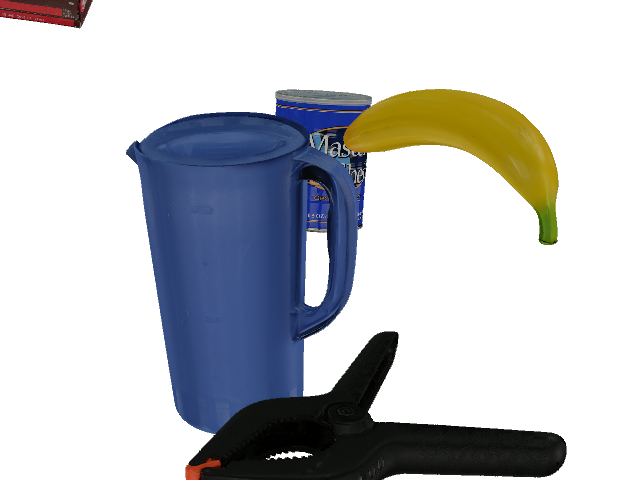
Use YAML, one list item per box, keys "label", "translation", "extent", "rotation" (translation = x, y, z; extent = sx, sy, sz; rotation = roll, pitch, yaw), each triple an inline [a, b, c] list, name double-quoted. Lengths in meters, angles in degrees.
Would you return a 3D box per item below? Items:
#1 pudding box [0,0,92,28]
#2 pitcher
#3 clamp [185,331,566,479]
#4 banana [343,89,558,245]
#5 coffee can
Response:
- label: "pudding box"
  translation: [-0.234, -0.223, 0.895]
  extent: [0.090, 0.039, 0.113]
  rotation: [8, 36, -5]
- label: "pitcher"
  translation: [-0.061, 0.028, 0.841]
  extent: [0.144, 0.243, 0.149]
  rotation: [-11, 25, -21]
- label: "clamp"
  translation: [0.012, 0.109, 0.620]
  extent: [0.209, 0.036, 0.165]
  rotation: [-9, 24, -27]
- label: "banana"
  translation: [0.086, -0.064, 0.692]
  extent: [0.037, 0.069, 0.198]
  rotation: [22, 7, -43]
- label: "coffee can"
  translation: [-0.001, -0.087, 1.145]
  extent: [0.103, 0.140, 0.103]
  rotation: [3, 12, -1]
